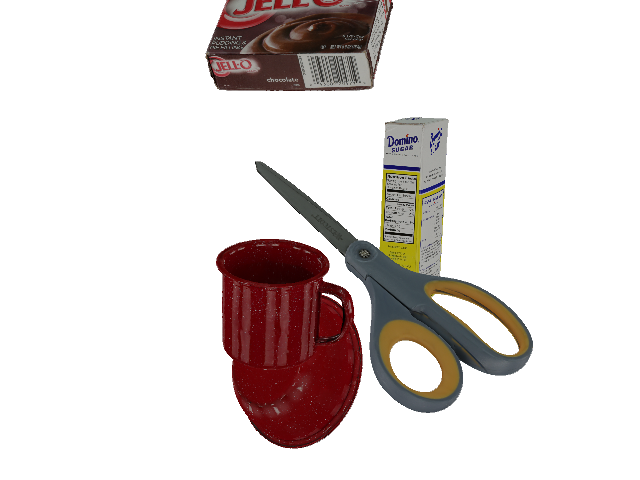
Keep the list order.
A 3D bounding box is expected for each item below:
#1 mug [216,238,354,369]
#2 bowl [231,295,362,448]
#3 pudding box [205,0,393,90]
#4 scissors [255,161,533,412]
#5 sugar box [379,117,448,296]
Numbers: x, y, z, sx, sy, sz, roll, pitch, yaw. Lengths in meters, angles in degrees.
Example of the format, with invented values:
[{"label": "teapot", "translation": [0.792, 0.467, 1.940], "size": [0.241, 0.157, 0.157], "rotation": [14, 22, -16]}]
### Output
[{"label": "mug", "translation": [-0.029, 0.055, 0.883], "size": [0.117, 0.081, 0.093], "rotation": [8, 24, 13]}, {"label": "bowl", "translation": [-0.037, 0.126, 1.078], "size": [0.162, 0.162, 0.055], "rotation": [0, -15, 40]}, {"label": "pudding box", "translation": [-0.013, -0.144, 0.729], "size": [0.113, 0.090, 0.039], "rotation": [3, -39, 13]}, {"label": "scissors", "translation": [0.020, 0.026, 0.594], "size": [0.202, 0.016, 0.096], "rotation": [29, 52, 18]}, {"label": "sugar box", "translation": [0.090, -0.030, 1.036], "size": [0.048, 0.176, 0.093], "rotation": [3, 10, 21]}]
